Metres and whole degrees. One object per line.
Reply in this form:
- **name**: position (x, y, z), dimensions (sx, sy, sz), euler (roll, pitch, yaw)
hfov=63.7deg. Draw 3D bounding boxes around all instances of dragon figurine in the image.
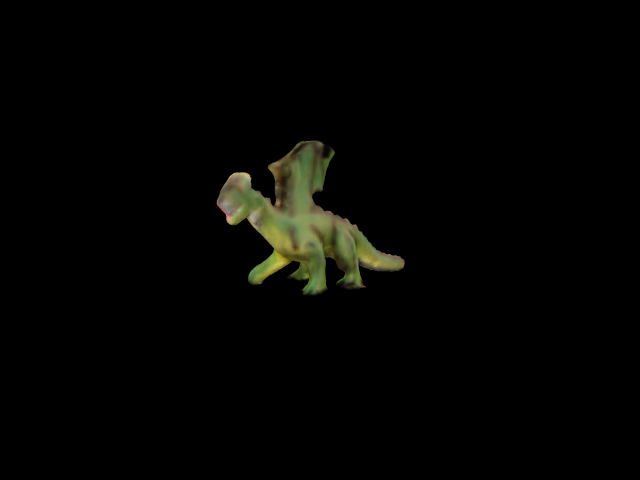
- **dragon figurine**: position (0.003, -0.043, 0.850), dimensions (0.412, 0.242, 0.122), euler (-6, 8, -43)
